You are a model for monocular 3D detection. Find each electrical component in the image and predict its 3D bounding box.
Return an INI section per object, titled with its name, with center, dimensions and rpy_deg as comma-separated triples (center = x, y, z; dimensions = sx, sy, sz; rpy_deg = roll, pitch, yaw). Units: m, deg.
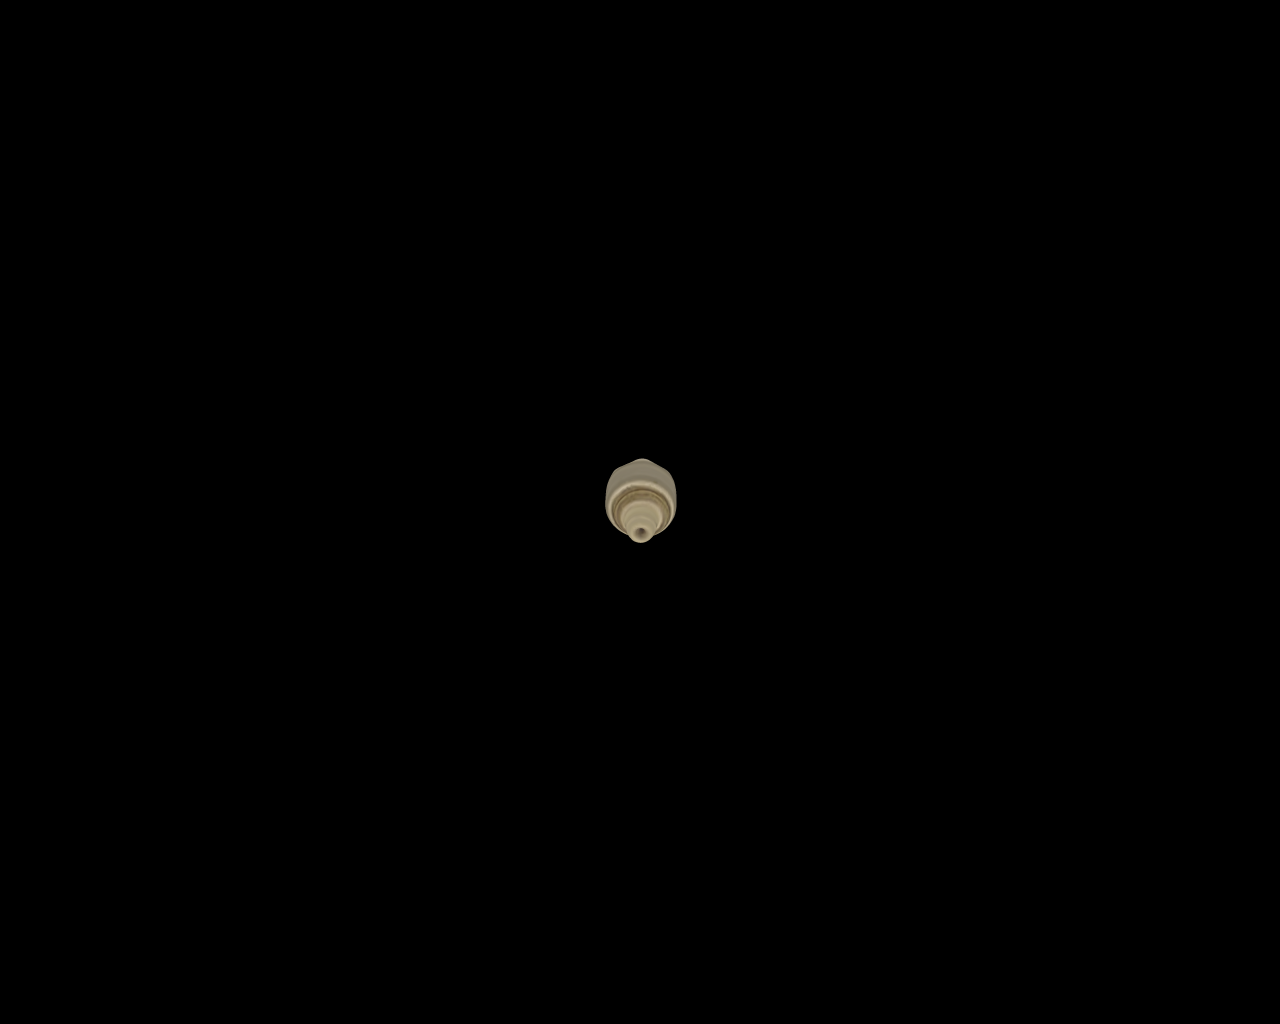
[electrical component]
center = 0.001, -0.003, 0.650
dimensions = 0.043, 0.043, 0.062
rpy_deg = 0, 30, 0
